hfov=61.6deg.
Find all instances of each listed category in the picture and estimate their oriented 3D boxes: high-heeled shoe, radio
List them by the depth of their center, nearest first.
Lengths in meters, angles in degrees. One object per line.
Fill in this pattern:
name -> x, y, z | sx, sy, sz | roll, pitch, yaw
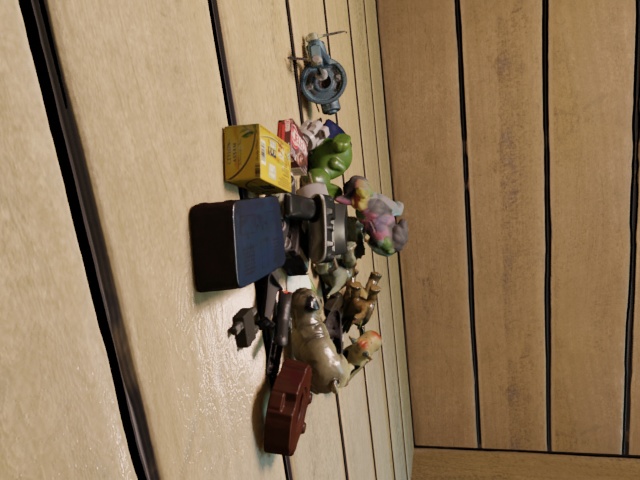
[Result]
radio -> -0.125, -0.002, 0.868 | 0.229, 0.073, 0.131 | -29, 114, -76
high-heeled shoe -> 0.028, 0.258, 1.332 | 0.249, 0.086, 0.145 | -140, -113, -86

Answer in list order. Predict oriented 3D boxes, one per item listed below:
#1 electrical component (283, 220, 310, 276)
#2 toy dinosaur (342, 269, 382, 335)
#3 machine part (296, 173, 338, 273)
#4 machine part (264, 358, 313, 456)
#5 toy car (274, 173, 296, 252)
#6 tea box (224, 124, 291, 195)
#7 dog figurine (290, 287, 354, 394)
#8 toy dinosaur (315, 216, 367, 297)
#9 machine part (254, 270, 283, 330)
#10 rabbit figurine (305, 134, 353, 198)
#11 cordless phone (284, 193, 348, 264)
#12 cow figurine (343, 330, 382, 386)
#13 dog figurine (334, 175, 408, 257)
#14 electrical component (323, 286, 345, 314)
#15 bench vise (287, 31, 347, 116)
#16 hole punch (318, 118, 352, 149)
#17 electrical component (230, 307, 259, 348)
electrical component -> -0.055, -0.004, 1.162 | 0.114, 0.058, 0.134 | 69, 23, -55
toy dinosaur -> 0.111, 0.187, 1.618 | 0.471, 0.105, 0.198 | -56, 161, -78
machine part -> 0.000, -0.044, 1.258 | 0.079, 0.079, 0.243 | 32, 40, -72
machine part -> -0.058, 0.318, 1.023 | 0.179, 0.056, 0.179 | 9, 90, -79
toy car -> -0.081, -0.054, 1.082 | 0.073, 0.056, 0.202 | 78, 17, -53
tea box -> -0.108, -0.140, 0.965 | 0.169, 0.068, 0.098 | 20, 68, -75
dog figurine -> -0.008, 0.207, 1.123 | 0.121, 0.173, 0.190 | -23, 114, -27
toy dinosaur -> 0.058, 0.053, 1.491 | 0.405, 0.131, 0.191 | -71, 154, -42
machine part -> -0.098, 0.104, 1.016 | 0.084, 0.039, 0.139 | 77, 15, -51
rabbit figurine -> 0.003, -0.174, 1.380 | 0.170, 0.121, 0.158 | -59, 155, -34
cordless phone -> -0.018, -0.025, 1.078 | 0.184, 0.089, 0.146 | 5, 84, -64
cow figurine -> 0.085, 0.313, 1.424 | 0.085, 0.195, 0.127 | 47, 13, 17
dog figurine -> 0.132, -0.066, 1.406 | 0.219, 0.108, 0.191 | 24, 53, -49
electrical component -> 0.036, 0.171, 1.513 | 0.078, 0.045, 0.102 | -59, 153, -13
bench vise -> 0.002, -0.438, 1.354 | 0.240, 0.129, 0.223 | 3, 84, -82
hole punch -> 0.032, -0.268, 1.500 | 0.115, 0.092, 0.142 | 68, 27, -42
electrical component -> -0.128, 0.152, 0.918 | 0.094, 0.021, 0.063 | -48, 134, -71
